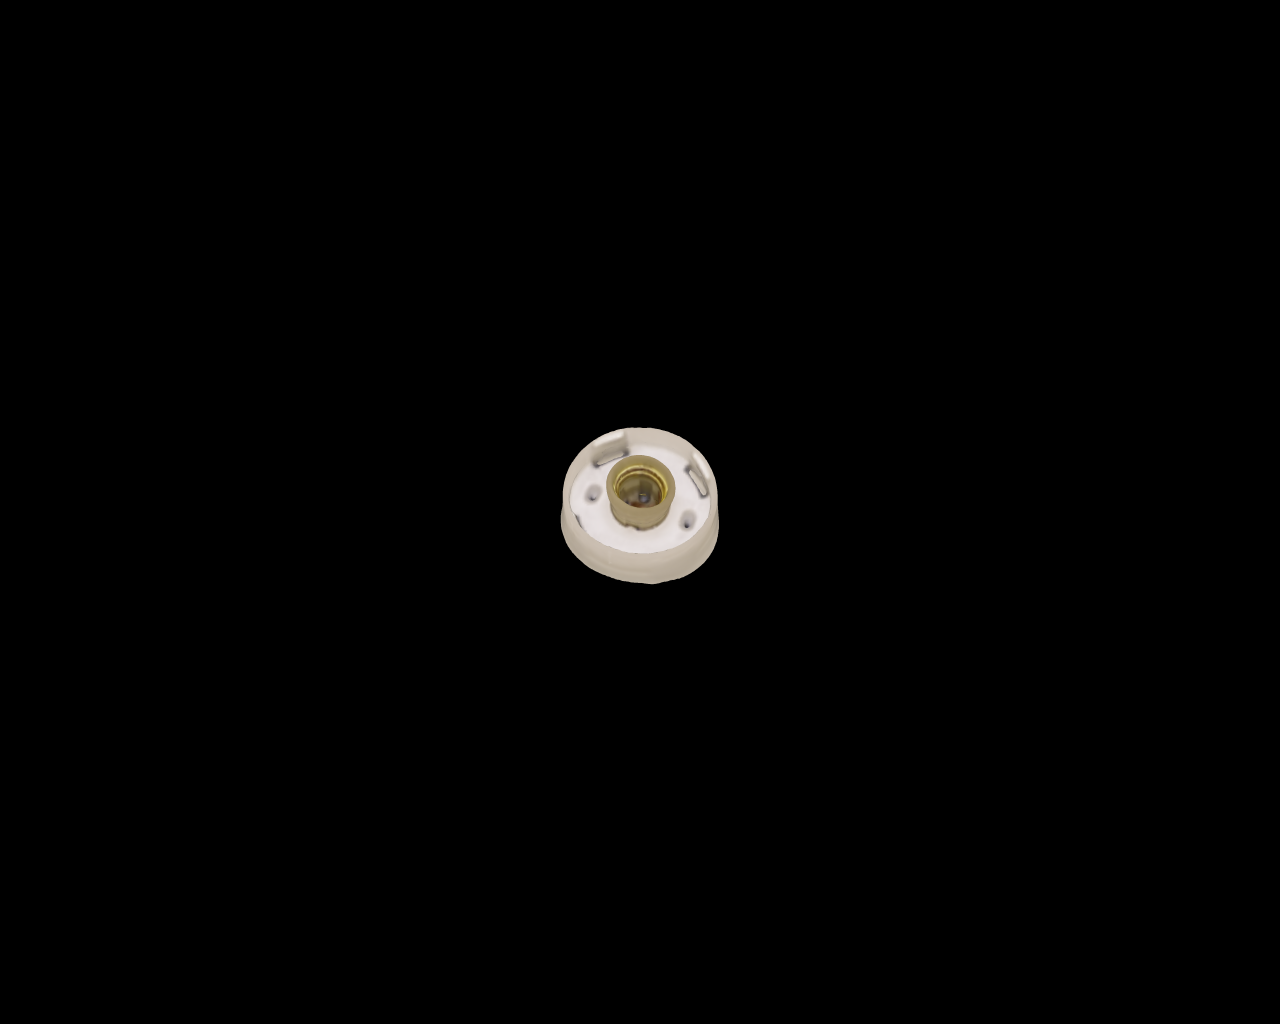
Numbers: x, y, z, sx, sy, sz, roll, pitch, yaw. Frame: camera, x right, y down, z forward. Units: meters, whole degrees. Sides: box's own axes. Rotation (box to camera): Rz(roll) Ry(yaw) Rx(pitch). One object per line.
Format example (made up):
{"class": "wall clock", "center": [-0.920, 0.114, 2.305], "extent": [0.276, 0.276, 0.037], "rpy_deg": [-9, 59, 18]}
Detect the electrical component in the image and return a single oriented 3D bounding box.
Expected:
{"class": "electrical component", "center": [0.001, -0.003, 0.650], "extent": [0.099, 0.099, 0.064], "rpy_deg": [0, -30, 0]}
